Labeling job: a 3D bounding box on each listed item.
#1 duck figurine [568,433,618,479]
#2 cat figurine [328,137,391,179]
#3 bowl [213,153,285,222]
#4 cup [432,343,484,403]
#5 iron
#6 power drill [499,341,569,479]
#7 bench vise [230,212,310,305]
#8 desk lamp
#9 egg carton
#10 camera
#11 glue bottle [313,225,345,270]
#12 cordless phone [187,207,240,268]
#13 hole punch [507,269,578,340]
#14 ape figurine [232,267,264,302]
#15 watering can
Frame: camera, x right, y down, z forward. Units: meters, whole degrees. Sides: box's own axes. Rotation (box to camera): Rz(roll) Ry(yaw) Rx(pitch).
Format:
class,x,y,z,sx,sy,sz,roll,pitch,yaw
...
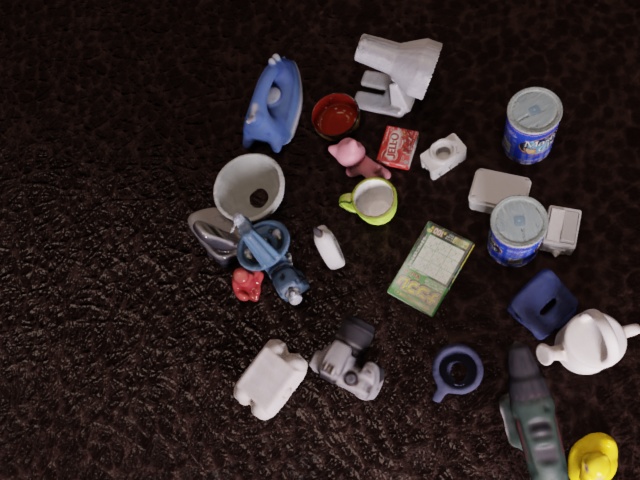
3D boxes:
class,x,y,z,sx,sy,sz,roll,pitch,yaw
duck figurine,0.475,0.382,0.985,0.077,0.086,0.104,34,82,21
cat figurine,0.085,-0.174,1.242,0.127,0.118,0.067,35,83,21
bowl,-0.151,-0.107,1.299,0.167,0.075,0.167,-4,71,12
cup,0.251,0.257,1.074,0.091,0.095,0.118,34,82,21
iron,-0.113,-0.341,1.331,0.118,0.142,0.258,10,75,16
power drill,0.355,0.298,0.974,0.075,0.209,0.229,-14,70,9
bench vise,-0.096,0.026,1.164,0.207,0.220,0.121,38,84,21
desk lamp,0.161,-0.355,1.232,0.202,0.214,0.118,16,76,18
egg carton,-0.099,0.283,1.161,0.107,0.069,0.150,34,82,21
camera,0.065,0.225,1.125,0.143,0.101,0.137,25,79,19
glue bottle,0.011,0.004,1.171,0.037,0.173,0.078,-21,68,6
cordless phone,-0.235,-0.026,1.232,0.094,0.185,0.147,-45,68,-4
hole punch,0.423,0.121,1.080,0.109,0.091,0.101,-43,68,-3
ape figurine,-0.161,0.086,1.228,0.078,0.092,0.076,-42,68,-2
watering can,0.468,0.180,0.994,0.173,0.194,0.100,-39,68,-1
